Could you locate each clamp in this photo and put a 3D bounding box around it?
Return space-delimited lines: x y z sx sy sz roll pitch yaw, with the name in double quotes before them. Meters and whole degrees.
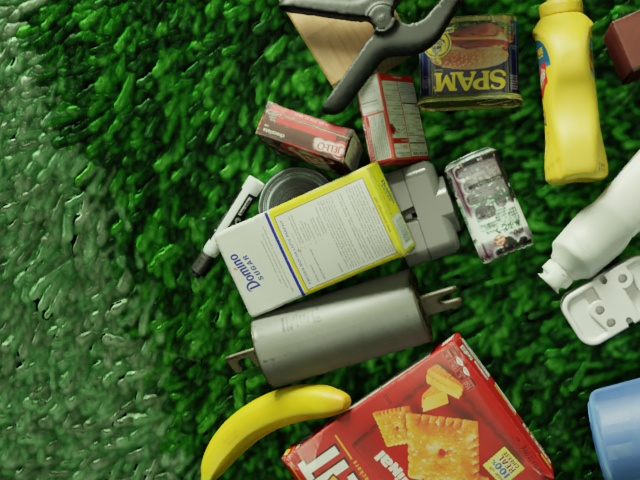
"clamp" 0.048 -0.206 0.984 0.171 0.039 0.120 -31 91 3

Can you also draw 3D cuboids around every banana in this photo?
"banana" -0.053 0.190 1.078 0.198 0.037 0.070 -38 57 19

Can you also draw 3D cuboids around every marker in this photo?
"marker" -0.098 -0.012 1.110 0.020 0.020 0.121 34 96 8

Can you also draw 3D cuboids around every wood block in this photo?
"wood block" 0.002 -0.256 1.057 0.091 0.090 0.206 -31 84 8

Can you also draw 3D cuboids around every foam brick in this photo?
"foam brick" 0.305 -0.185 1.008 0.053 0.078 0.051 -23 85 8

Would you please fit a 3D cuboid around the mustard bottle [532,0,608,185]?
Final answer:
"mustard bottle" 0.235 -0.150 1.010 0.058 0.096 0.191 -5 89 11

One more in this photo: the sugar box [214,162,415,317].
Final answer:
"sugar box" -0.007 0.001 1.039 0.176 0.048 0.093 -22 94 25

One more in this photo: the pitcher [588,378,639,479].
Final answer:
"pitcher" 0.374 0.172 0.956 0.243 0.149 0.145 -15 83 17

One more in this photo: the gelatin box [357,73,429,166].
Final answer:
"gelatin box" 0.071 -0.117 1.051 0.030 0.073 0.089 -12 89 33

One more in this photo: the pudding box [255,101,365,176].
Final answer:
"pudding box" -0.007 -0.096 1.046 0.090 0.113 0.039 21 90 10

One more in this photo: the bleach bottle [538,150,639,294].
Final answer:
"bleach bottle" 0.302 -0.048 0.995 0.068 0.102 0.251 45 96 11

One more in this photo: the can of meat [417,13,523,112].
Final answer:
"can of meat" 0.146 -0.173 1.048 0.102 0.057 0.084 -1 87 9

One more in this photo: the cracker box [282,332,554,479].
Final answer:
"cracker box" 0.095 0.218 1.048 0.214 0.072 0.164 -36 84 9

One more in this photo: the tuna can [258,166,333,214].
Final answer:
"tuna can" -0.019 -0.032 1.088 0.086 0.033 0.086 0 90 10
